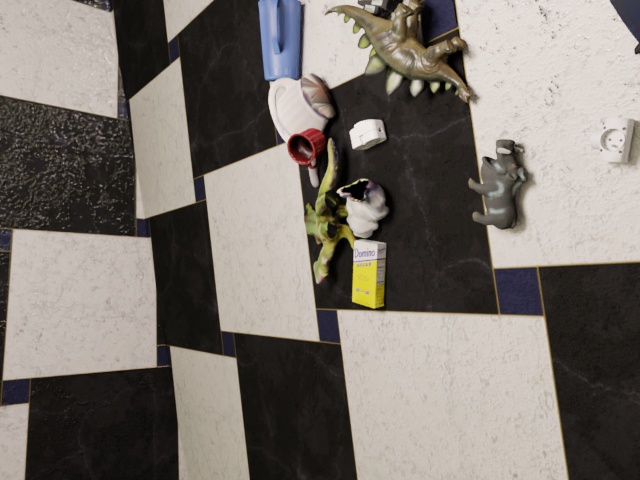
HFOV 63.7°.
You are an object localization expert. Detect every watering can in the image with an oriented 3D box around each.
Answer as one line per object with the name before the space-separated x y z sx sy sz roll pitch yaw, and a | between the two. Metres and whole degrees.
watering can | -0.036 -0.349 1.554 0.221 0.105 0.349 -33 83 44

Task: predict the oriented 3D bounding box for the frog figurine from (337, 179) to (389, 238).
frog figurine | 0.128 -0.080 1.395 0.138 0.125 0.156 8 137 42

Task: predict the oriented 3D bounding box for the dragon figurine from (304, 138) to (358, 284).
dragon figurine | 0.005 -0.077 1.529 0.241 0.122 0.412 -11 82 58
